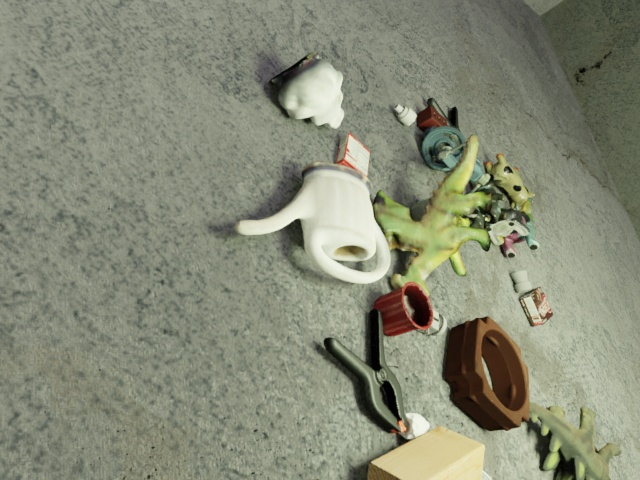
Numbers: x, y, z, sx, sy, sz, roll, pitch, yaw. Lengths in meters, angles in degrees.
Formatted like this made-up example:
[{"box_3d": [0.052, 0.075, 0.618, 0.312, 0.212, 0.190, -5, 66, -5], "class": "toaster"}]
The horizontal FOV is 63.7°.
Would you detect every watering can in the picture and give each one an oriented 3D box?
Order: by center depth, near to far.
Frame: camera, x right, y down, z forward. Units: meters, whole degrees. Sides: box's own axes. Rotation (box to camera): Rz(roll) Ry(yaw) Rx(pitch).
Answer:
[{"box_3d": [0.003, -0.046, 0.919, 0.345, 0.102, 0.229, 23, 51, -36], "class": "watering can"}]

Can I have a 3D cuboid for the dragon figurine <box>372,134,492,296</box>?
[{"box_3d": [0.230, -0.056, 1.110, 0.242, 0.120, 0.417, 8, 71, -9], "class": "dragon figurine"}]

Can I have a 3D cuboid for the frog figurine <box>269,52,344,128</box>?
[{"box_3d": [-0.008, -0.290, 1.054, 0.139, 0.123, 0.157, -42, 112, -17], "class": "frog figurine"}]
